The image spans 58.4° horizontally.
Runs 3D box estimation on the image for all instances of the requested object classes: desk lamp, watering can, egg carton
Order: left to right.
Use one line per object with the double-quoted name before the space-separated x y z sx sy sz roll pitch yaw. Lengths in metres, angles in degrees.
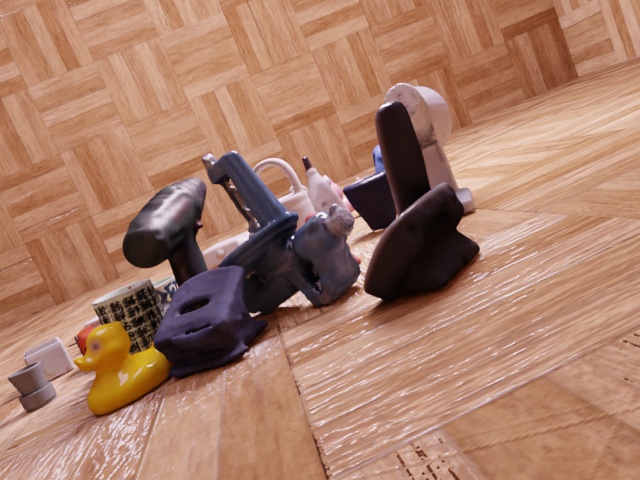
"egg carton" -0.202 0.034 1.310 0.150 0.069 0.107 -21 8 17
"watering can" -0.064 -0.056 1.053 0.101 0.194 0.173 -23 8 2
"desk lamp" 0.166 -0.146 0.915 0.117 0.213 0.203 -21 8 16

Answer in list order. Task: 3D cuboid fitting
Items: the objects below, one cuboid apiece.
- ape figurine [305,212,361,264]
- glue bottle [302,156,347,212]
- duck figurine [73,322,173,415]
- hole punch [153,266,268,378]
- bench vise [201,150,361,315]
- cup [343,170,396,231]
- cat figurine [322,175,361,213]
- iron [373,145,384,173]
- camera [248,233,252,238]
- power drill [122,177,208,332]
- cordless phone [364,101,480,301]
"ape figurine" 0.008 0.003 0.824 0.076 0.092 0.078 -22 8 6
"glue bottle" 0.003 -0.090 1.168 0.078 0.173 0.037 -27 9 -27
"duck figurine" -0.221 0.132 0.641 0.105 0.086 0.077 -28 9 -31
"hole punch" -0.127 0.088 0.641 0.108 0.091 0.101 -20 9 23
"bench vise" -0.052 -0.025 0.708 0.207 0.220 0.122 -20 9 21
"cup" 0.110 -0.072 1.020 0.118 0.095 0.091 -23 8 0
"cat figurine" 0.045 -0.098 1.302 0.128 0.118 0.067 -24 8 -5
"iron" 0.145 -0.141 1.215 0.118 0.141 0.258 -23 8 1
"camera" -0.075 -0.030 1.255 0.143 0.101 0.137 -22 8 13
"power drill" -0.173 0.024 0.780 0.075 0.208 0.230 -21 8 13
"cordless phone" 0.079 -0.044 0.588 0.094 0.185 0.148 -18 10 34
